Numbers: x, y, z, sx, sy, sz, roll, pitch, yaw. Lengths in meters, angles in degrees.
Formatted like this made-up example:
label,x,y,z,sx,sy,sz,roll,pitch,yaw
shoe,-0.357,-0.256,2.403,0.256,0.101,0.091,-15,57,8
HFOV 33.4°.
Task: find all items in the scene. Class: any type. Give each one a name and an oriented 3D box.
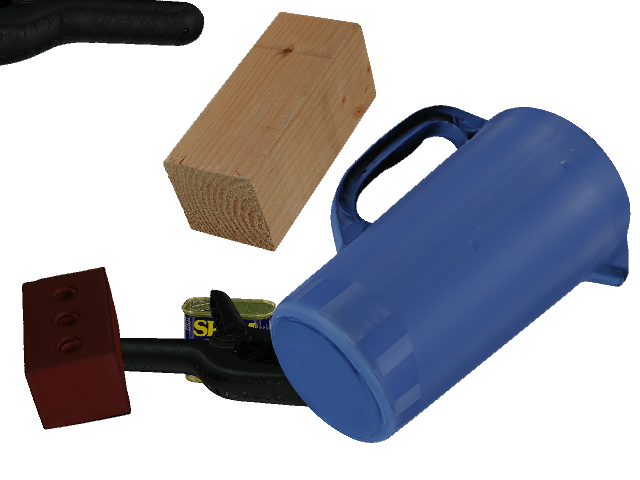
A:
label,x,y,z,sx,sy,sz,roll,pitch,yaw
foam brick,-0.146,0.064,0.634,0.053,0.051,0.078,-11,41,-9
can of meat,-0.102,0.112,1.186,0.102,0.084,0.057,3,14,3
clamp,-0.070,0.087,0.864,0.210,0.036,0.164,11,22,32
wood block,-0.039,-0.102,0.951,0.091,0.205,0.090,15,-36,26
clamp,-0.167,-0.136,0.618,0.171,0.039,0.120,-11,31,-29
pitcher,0.078,0.015,0.718,0.242,0.145,0.149,-36,29,-28
